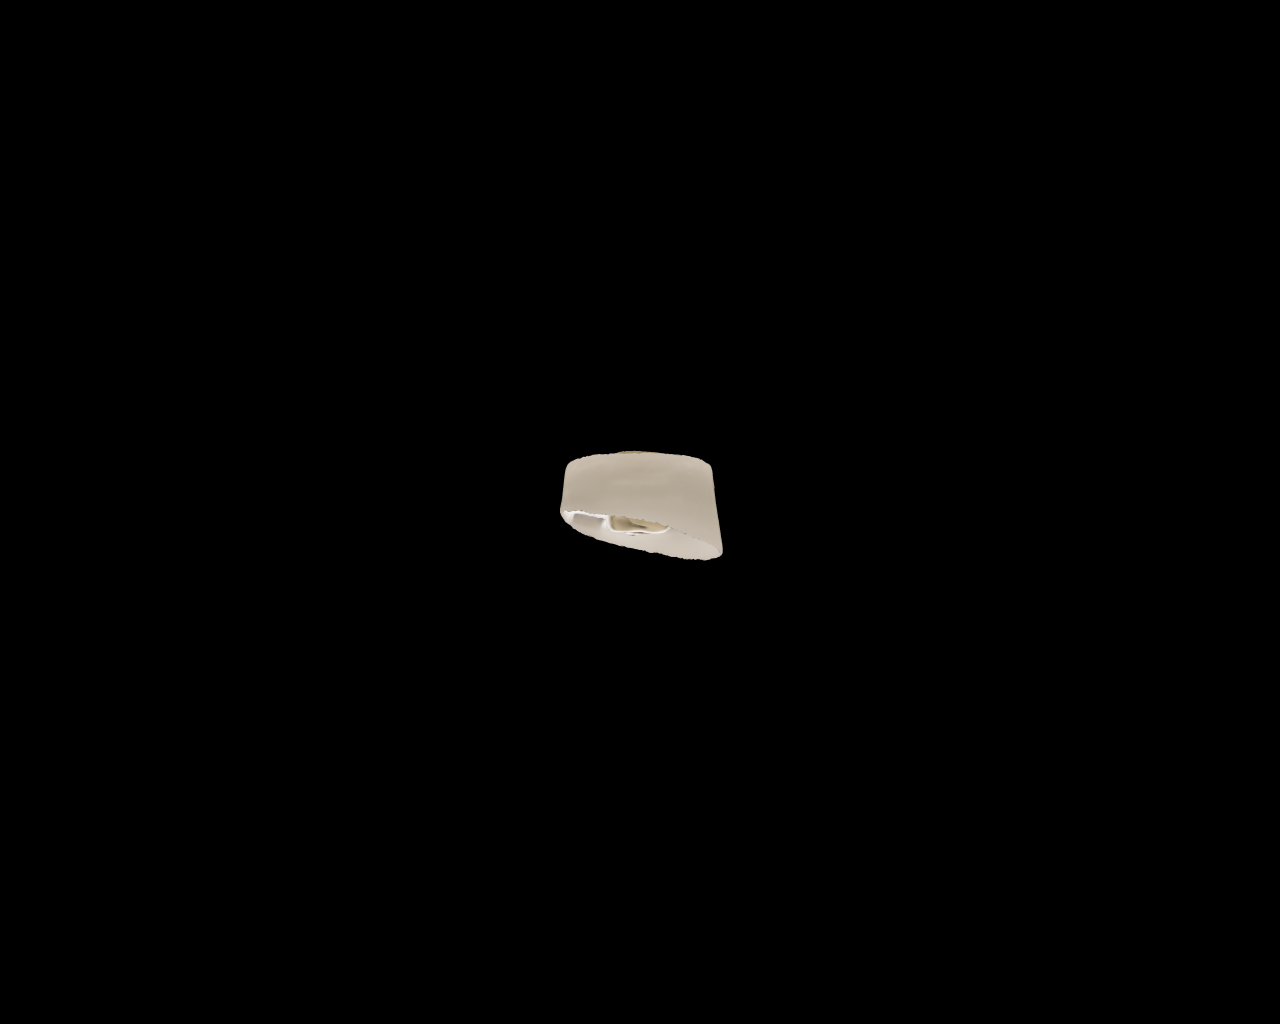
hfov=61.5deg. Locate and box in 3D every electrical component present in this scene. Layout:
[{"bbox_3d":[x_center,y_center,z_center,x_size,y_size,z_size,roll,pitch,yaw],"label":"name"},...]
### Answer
[{"bbox_3d":[0.001,-0.003,0.650,0.099,0.064,0.099,0,-11,0],"label":"electrical component"}]
